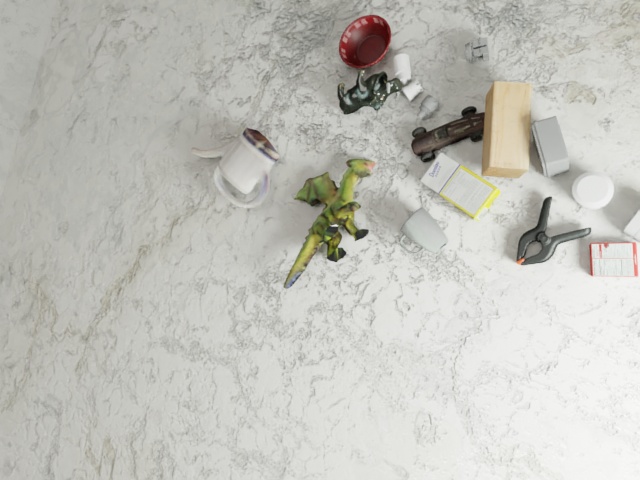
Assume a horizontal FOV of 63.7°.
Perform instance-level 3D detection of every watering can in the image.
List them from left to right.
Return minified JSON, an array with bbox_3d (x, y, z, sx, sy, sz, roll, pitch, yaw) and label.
[{"bbox_3d":[-0.260,-0.253,1.597,0.223,0.103,0.352,-50,63,10],"label":"watering can"}]

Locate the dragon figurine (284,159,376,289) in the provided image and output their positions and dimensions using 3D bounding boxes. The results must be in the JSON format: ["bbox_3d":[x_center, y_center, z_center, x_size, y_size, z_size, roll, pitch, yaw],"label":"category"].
[{"bbox_3d":[0.004,-0.072,1.440,0.407,0.120,0.248,-41,47,13],"label":"dragon figurine"}]
